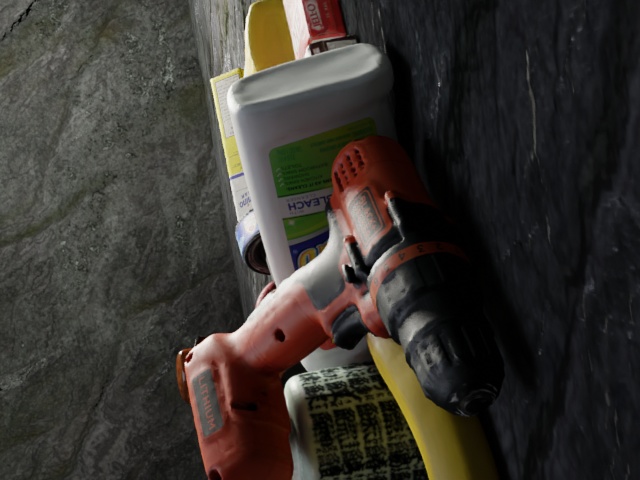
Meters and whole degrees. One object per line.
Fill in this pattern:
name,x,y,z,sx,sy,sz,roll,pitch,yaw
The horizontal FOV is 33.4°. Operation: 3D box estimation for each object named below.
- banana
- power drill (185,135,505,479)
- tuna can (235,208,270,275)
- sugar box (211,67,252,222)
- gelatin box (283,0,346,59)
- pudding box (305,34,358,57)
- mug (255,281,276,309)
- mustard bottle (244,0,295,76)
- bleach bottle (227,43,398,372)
banana,0.066,0.127,0.577,0.070,0.037,0.198,-26,63,36
power drill,0.008,0.059,0.571,0.188,0.057,0.184,-47,37,24
tuna can,-0.040,-0.002,1.069,0.086,0.086,0.034,90,166,-52
sugar box,-0.063,-0.087,1.145,0.093,0.048,0.176,15,-117,-62
gelatin box,-0.006,-0.170,0.810,0.089,0.030,0.073,110,148,-76
pudding box,0.016,-0.073,0.752,0.113,0.039,0.090,90,167,-60
mug,-0.038,0.094,1.098,0.093,0.117,0.081,52,157,19
mustard bottle,-0.041,-0.145,0.992,0.192,0.058,0.096,119,134,-78
bleach bottle,0.019,0.009,0.681,0.068,0.102,0.251,-107,1,-61
